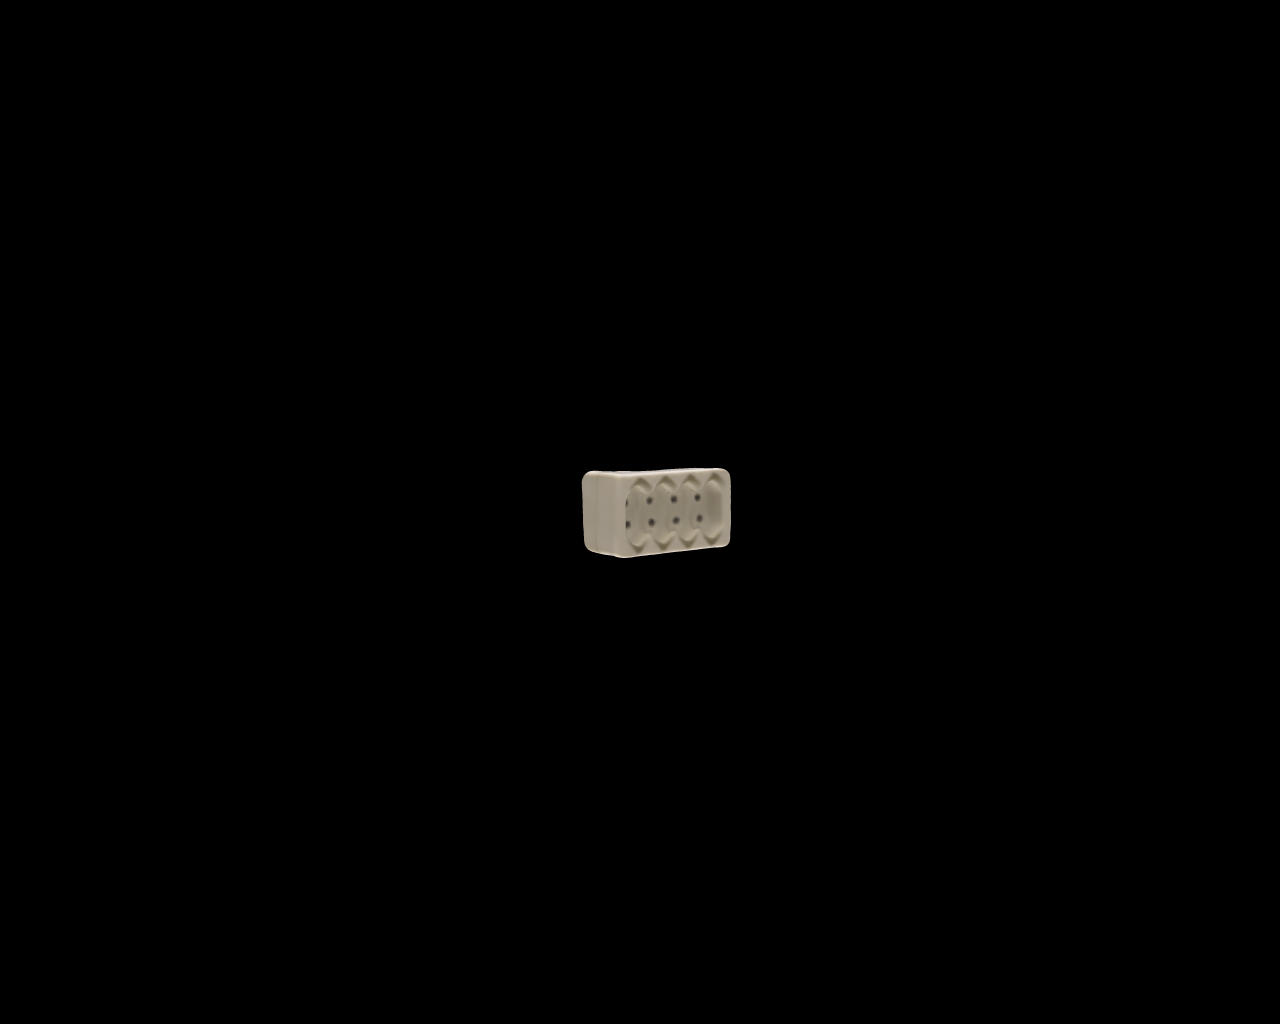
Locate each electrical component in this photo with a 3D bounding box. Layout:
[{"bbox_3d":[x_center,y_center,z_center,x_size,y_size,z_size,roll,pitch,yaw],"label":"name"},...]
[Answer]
[{"bbox_3d":[0.001,-0.003,0.650,0.083,0.047,0.076,-4,7,-33],"label":"electrical component"}]
